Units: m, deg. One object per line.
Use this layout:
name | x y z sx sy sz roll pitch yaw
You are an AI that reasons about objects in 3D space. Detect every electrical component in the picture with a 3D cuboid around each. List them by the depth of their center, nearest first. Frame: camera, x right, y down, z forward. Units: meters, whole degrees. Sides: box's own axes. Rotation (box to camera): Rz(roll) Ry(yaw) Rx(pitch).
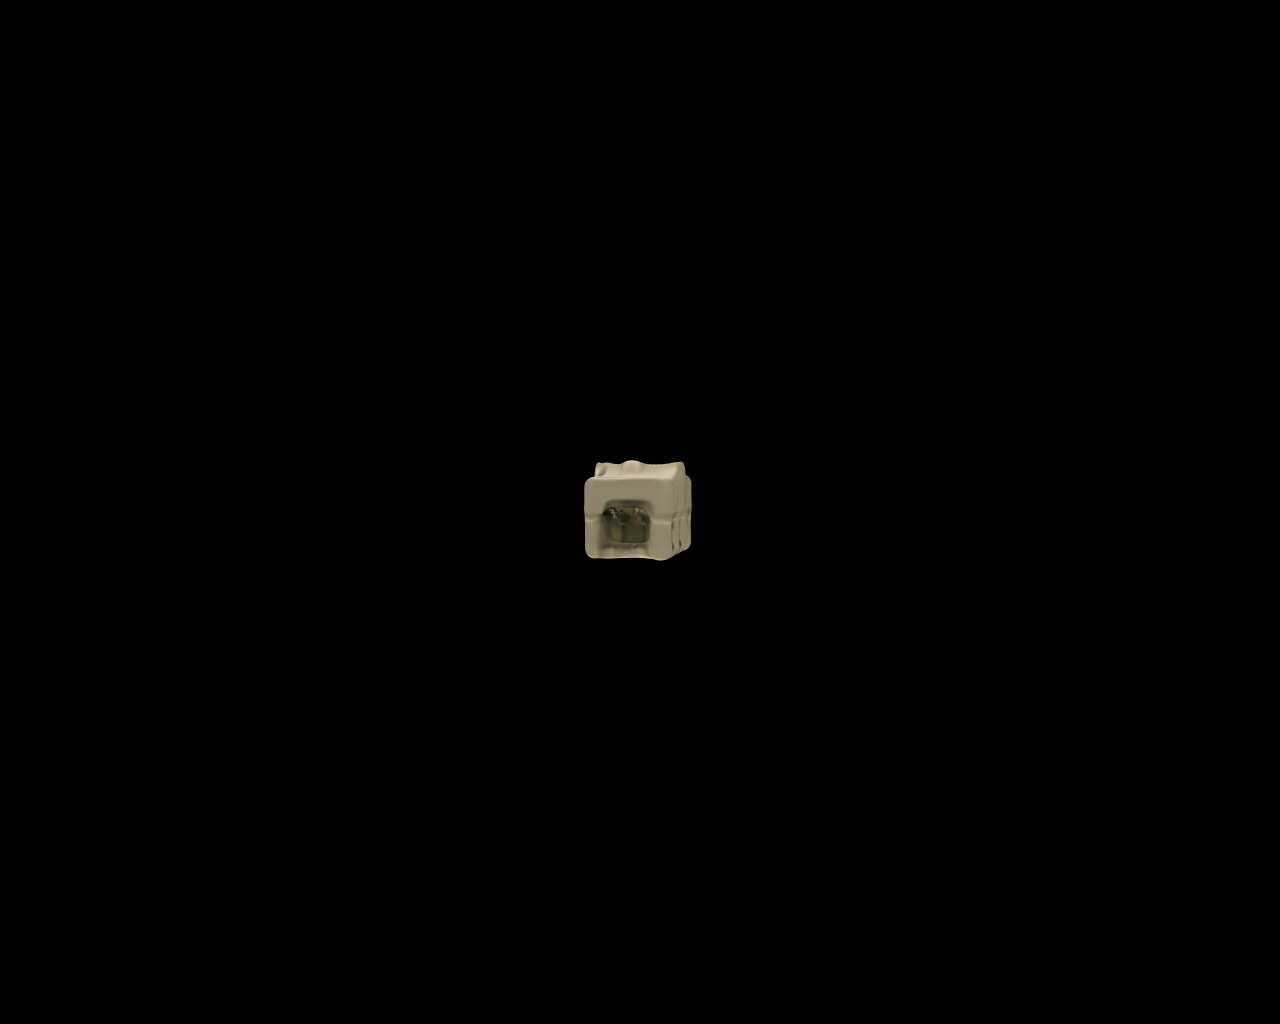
electrical component | 0.001 -0.003 0.650 0.050 0.055 0.089 0 3 11
